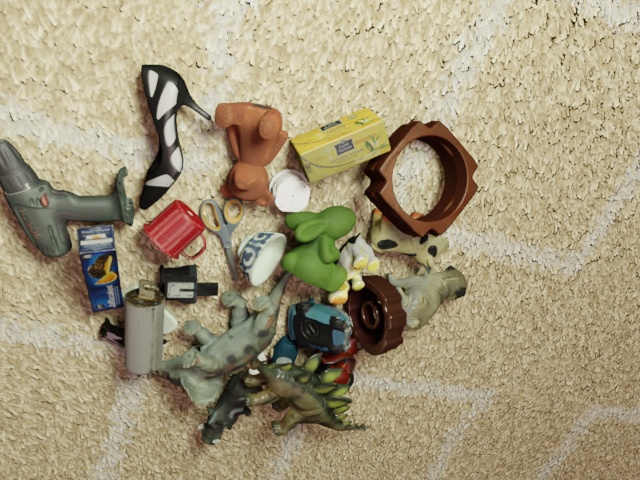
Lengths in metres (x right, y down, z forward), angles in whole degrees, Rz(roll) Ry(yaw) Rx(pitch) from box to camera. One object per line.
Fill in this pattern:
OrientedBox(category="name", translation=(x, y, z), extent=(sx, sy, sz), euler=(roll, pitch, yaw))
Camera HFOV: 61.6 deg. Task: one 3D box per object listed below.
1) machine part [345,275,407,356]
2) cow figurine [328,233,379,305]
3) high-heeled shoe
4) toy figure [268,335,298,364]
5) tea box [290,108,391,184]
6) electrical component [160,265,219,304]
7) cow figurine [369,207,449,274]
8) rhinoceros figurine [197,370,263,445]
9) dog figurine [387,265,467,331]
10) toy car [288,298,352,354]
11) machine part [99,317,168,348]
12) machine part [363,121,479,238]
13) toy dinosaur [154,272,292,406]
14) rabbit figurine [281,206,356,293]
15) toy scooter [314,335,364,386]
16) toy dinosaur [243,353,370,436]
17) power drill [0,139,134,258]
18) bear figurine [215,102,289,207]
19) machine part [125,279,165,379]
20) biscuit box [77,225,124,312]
OrientedBox(category="machine part", translation=(0.124, 0.166, 1.210), extent=(0.056, 0.180, 0.179), euler=(-8, 121, -31))
OrientedBox(category="cow figurine", translation=(0.057, 0.065, 1.189), extent=(0.068, 0.098, 0.167), euler=(9, 133, -31))
OrientedBox(category="high-heeled shoe", translation=(-0.301, -0.178, 0.949), extent=(0.145, 0.086, 0.248), euler=(31, 102, -24))
OrientedBox(category="toy figure", translation=(-0.097, 0.298, 1.285), extent=(0.064, 0.058, 0.154), euler=(28, 114, 13))
OrientedBox(category="tea box", translation=(0.038, -0.183, 1.033), extent=(0.170, 0.098, 0.068), euler=(-25, 122, -4))
OrientedBox(category="electrical component", translation=(-0.274, 0.092, 1.120), extent=(0.119, 0.048, 0.074), euler=(-2, 119, -16))
OrientedBox(category="cow figurine", translation=(0.201, 0.002, 1.193), extent=(0.195, 0.086, 0.127), euler=(6, 110, -22))
OrientedBox(category="rhinoceros figurine", translation=(-0.214, 0.398, 1.264), extent=(0.190, 0.073, 0.112), euler=(-59, 159, 12))
OrientedBox(category="dog figurine", translation=(0.265, 0.135, 1.239), extent=(0.191, 0.172, 0.121), euler=(-9, 131, -4))
OrientedBox(category="toy car", translation=(0.012, 0.189, 1.223), extent=(0.103, 0.162, 0.109), euler=(-28, 122, -54))
OrientedBox(category="machine part", translation=(-0.407, 0.213, 1.155), extent=(0.084, 0.039, 0.138), euler=(-44, 122, 15))
OrientedBox(category="machine part", translation=(0.203, -0.122, 1.084), extent=(0.201, 0.087, 0.201), euler=(43, 82, -19))
OrientedBox(category="toy dinosaur", translation=(-0.182, 0.220, 1.186), extent=(0.405, 0.131, 0.192), euler=(-31, 140, -8))
OrientedBox(category="rabbit figurine", translation=(-0.002, -0.003, 1.106), extent=(0.159, 0.121, 0.170), euler=(26, 99, -32))
OrientedBox(category="toy scooter", translation=(0.033, 0.298, 1.298), extent=(0.135, 0.075, 0.183), euler=(1, 119, -40))
OrientedBox(category="toy dinosaur", translation=(-0.028, 0.369, 1.239), extent=(0.199, 0.105, 0.470), euler=(-24, 137, 11))
OrientedBox(category="power drill", translation=(-0.447, -0.080, 0.957), extent=(0.207, 0.086, 0.231), euler=(-11, 122, -15))
OrientedBox(category="bear figurine", translation=(-0.134, -0.150, 0.988), extent=(0.120, 0.132, 0.195), euler=(18, 110, 5))
OrientedBox(category="machine part", translation=(-0.358, 0.185, 1.091), extent=(0.079, 0.079, 0.243), euler=(1, 118, -17))
OrientedBox(category="biscuit box", translation=(-0.410, 0.058, 1.010), extent=(0.063, 0.059, 0.202), euler=(-8, 146, -21))
